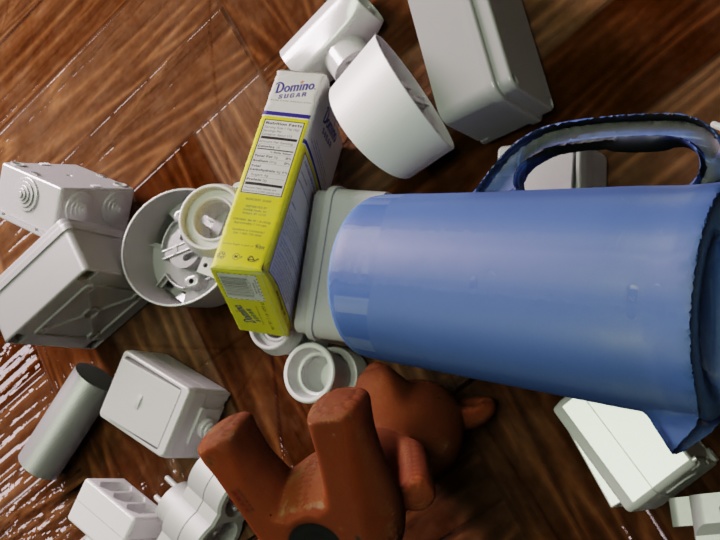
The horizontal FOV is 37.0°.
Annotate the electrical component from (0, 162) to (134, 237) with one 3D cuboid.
[{"bbox_3d":[-0.261,-0.062,0.950,0.100,0.100,0.048,22,105,32],"label":"electrical component"}]

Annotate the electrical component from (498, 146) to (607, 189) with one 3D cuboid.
[{"bbox_3d":[0.130,-0.050,0.733,0.062,0.061,0.096,-3,80,31],"label":"electrical component"}]

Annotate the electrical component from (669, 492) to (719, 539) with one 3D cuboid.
[{"bbox_3d":[0.229,0.161,0.639,0.078,0.058,0.057,-13,72,28],"label":"electrical component"}]

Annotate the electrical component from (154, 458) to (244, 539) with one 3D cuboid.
[{"bbox_3d":[-0.136,0.194,0.855,0.074,0.052,0.138,35,100,30],"label":"electrical component"}]

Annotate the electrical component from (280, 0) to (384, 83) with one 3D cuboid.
[{"bbox_3d":[-0.014,-0.173,0.852,0.077,0.043,0.079,-43,63,18],"label":"electrical component"}]

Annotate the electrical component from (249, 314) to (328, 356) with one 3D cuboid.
[{"bbox_3d":[-0.053,0.043,0.830,0.048,0.055,0.066,5,84,32],"label":"electrical component"}]

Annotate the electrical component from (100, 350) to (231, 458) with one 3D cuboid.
[{"bbox_3d":[-0.158,0.112,0.878,0.096,0.061,0.061,25,95,32],"label":"electrical component"}]

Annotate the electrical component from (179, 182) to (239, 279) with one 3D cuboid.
[{"bbox_3d":[-0.104,-0.033,0.828,0.058,0.057,0.078,19,83,19],"label":"electrical component"}]

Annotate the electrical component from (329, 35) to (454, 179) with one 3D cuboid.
[{"bbox_3d":[0.027,-0.118,0.786,0.064,0.099,0.099,-39,64,26],"label":"electrical component"}]

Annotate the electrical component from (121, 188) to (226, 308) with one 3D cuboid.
[{"bbox_3d":[-0.138,-0.016,0.887,0.099,0.064,0.099,-6,78,30],"label":"electrical component"}]

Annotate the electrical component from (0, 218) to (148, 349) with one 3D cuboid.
[{"bbox_3d":[-0.240,0.015,0.917,0.109,0.109,0.056,-39,67,20],"label":"electrical component"}]

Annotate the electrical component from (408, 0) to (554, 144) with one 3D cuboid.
[{"bbox_3d":[0.087,-0.156,0.769,0.057,0.078,0.113,-23,70,29],"label":"electrical component"}]

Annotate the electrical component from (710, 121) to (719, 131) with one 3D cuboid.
[{"bbox_3d":[0.258,-0.086,0.671,0.076,0.047,0.083,30,97,31],"label":"electrical component"}]

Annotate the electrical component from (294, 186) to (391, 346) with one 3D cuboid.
[{"bbox_3d":[0.000,0.000,0.793,0.057,0.078,0.113,6,85,29],"label":"electrical component"}]

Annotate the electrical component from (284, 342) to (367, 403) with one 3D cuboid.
[{"bbox_3d":[-0.024,0.079,0.807,0.045,0.055,0.045,-6,78,30],"label":"electrical component"}]

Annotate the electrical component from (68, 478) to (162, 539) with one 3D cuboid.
[{"bbox_3d":[-0.208,0.223,0.897,0.066,0.047,0.076,29,96,32],"label":"electrical component"}]

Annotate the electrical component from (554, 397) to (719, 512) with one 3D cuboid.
[{"bbox_3d":[0.168,0.101,0.683,0.061,0.062,0.096,-43,63,18],"label":"electrical component"}]
